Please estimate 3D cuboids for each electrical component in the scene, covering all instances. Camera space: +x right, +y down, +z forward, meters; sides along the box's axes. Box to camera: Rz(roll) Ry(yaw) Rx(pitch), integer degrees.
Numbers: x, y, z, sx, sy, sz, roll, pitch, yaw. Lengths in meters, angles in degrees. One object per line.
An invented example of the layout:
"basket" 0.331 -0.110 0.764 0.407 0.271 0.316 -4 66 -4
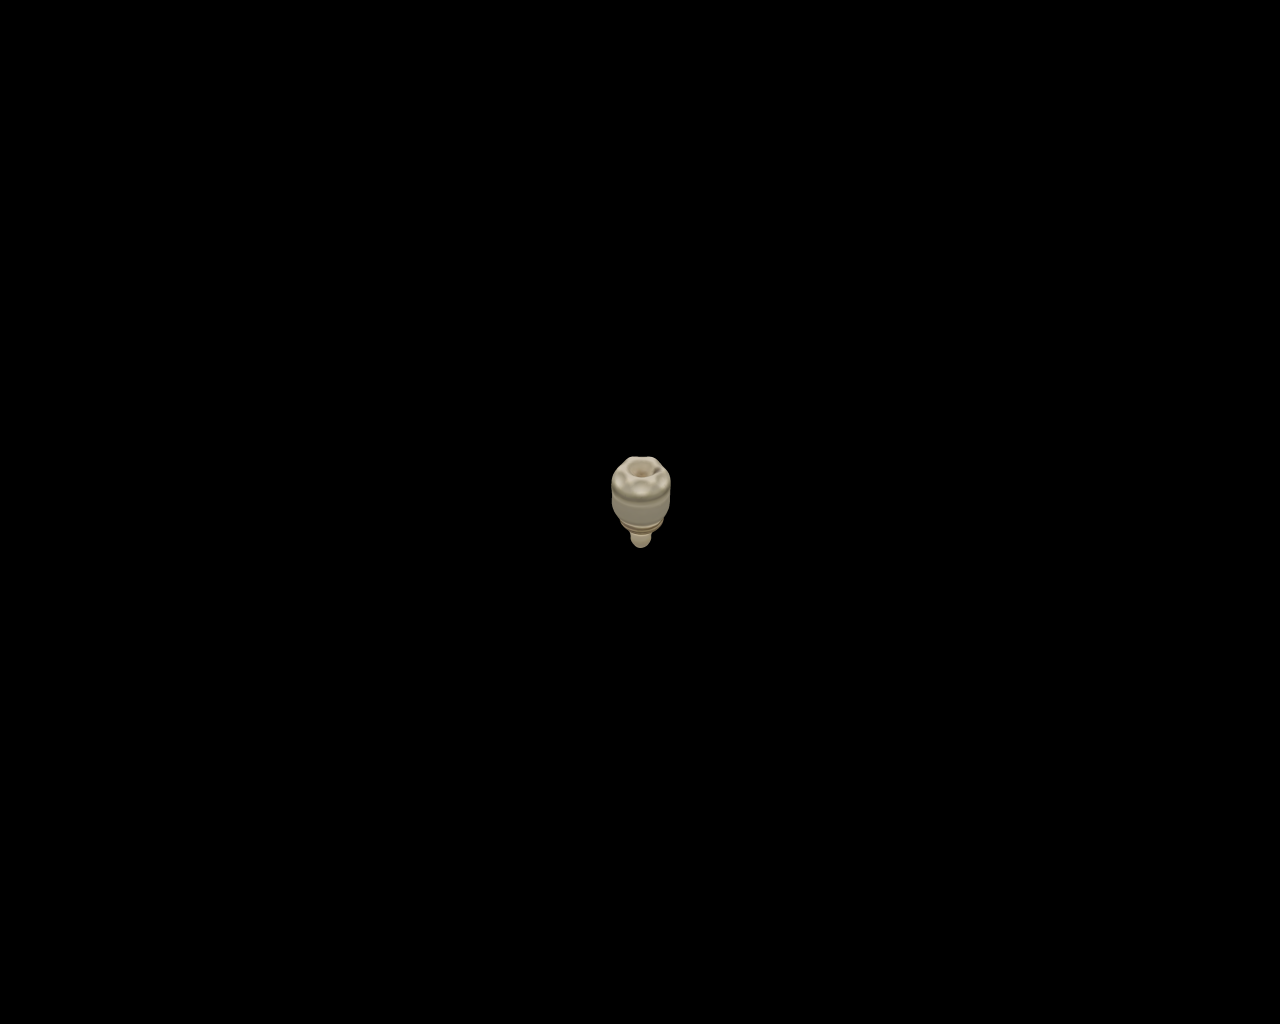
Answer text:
"electrical component" 0.001 -0.003 0.650 0.035 0.061 0.035 0 39 0
